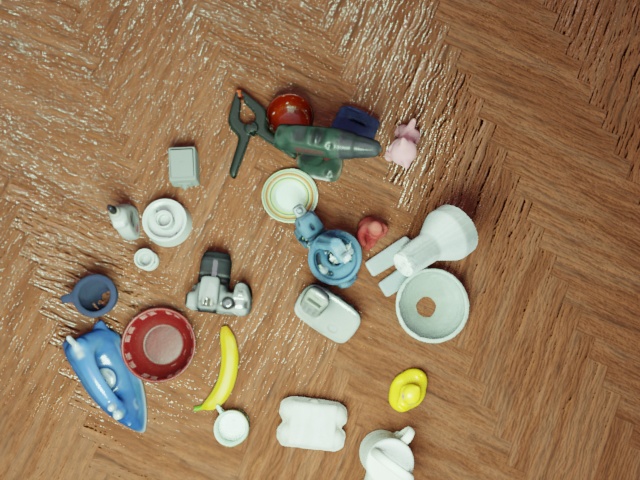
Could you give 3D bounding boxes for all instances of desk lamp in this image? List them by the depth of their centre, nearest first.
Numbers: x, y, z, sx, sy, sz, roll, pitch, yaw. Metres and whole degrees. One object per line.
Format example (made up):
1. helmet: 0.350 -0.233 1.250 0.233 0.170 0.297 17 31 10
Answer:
1. desk lamp: 0.220 0.028 1.249 0.203 0.213 0.118 -34 84 -8

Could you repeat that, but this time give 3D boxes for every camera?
1. camera: -0.220 0.096 1.268 0.143 0.101 0.137 6 80 -2

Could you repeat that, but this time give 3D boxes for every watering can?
1. watering can: 0.140 0.465 1.180 0.101 0.194 0.173 17 80 0

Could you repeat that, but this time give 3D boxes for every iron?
1. iron: -0.447 0.299 1.199 0.119 0.141 0.258 -32 84 -8

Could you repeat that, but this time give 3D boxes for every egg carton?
1. egg carton: -0.017 0.399 1.245 0.150 0.069 0.107 6 80 -2

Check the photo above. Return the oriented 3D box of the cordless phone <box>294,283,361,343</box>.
1. cordless phone: 0.020 0.153 1.230 0.147 0.185 0.094 31 80 2

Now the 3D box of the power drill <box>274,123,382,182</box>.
1. power drill: 0.013 -0.197 1.277 0.229 0.208 0.076 10 80 -2

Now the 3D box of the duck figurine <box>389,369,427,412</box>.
1. duck figurine: 0.200 0.333 1.261 0.077 0.086 0.105 38 80 4

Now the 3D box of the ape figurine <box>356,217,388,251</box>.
1. ape figurine: 0.120 -0.021 1.313 0.078 0.092 0.076 -9 81 -5

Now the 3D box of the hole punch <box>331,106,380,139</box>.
1. hole punch: 0.080 -0.265 1.352 0.108 0.091 0.101 22 80 1

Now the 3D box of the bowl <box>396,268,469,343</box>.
1. bowl: 0.248 0.151 1.301 0.167 0.074 0.167 1 80 -3

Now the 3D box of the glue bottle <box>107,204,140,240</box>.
1. glue bottle: -0.431 -0.050 1.243 0.037 0.173 0.078 -10 81 -5

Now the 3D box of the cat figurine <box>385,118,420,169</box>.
1. cat figurine: 0.198 -0.224 1.339 0.067 0.117 0.128 21 80 1

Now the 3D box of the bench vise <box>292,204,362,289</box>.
1. bench vise: 0.004 0.014 1.235 0.207 0.219 0.121 35 80 3

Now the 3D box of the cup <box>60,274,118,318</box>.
1. cup: -0.492 0.126 1.249 0.118 0.095 0.092 -7 81 -5
